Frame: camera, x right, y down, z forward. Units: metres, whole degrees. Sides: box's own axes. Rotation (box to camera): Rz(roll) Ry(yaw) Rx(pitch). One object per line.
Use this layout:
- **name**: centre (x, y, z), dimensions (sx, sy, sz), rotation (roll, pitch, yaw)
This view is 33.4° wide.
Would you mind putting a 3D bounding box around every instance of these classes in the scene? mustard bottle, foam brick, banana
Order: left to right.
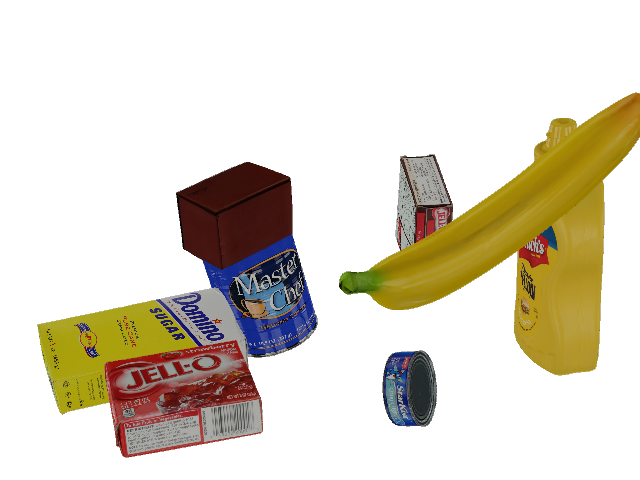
- **foam brick**: centre (-0.067, -0.022, 0.847), dimensions (0.078, 0.051, 0.053), rotation (-27, 37, -35)
- **banana**: centre (0.102, -0.012, 0.603), dimensions (0.198, 0.037, 0.069), rotation (-34, -13, -2)
- **mustard bottle**: centre (0.182, 0.000, 0.813), dimensions (0.058, 0.192, 0.096), rotation (-6, 26, -6)

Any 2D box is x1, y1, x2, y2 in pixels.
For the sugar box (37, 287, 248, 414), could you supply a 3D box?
- **sugar box**: centre (-0.163, 0.098, 0.982), dimensions (0.176, 0.048, 0.093), rotation (-14, 35, -16)

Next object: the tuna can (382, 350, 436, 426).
- **tuna can**: centre (0.101, 0.168, 1.211), dimensions (0.034, 0.086, 0.086), rotation (-5, -2, 26)

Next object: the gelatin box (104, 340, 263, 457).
- **gelatin box**: centre (-0.087, 0.097, 0.667), dimensions (0.089, 0.030, 0.073), rotation (-8, 25, -13)

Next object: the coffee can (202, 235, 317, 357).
- **coffee can**: centre (-0.069, 0.040, 1.160), dimensions (0.103, 0.140, 0.103), rotation (-13, 26, 6)

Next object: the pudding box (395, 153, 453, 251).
- **pudding box**: centre (0.097, -0.019, 1.005), dimensions (0.039, 0.090, 0.113), rotation (-1, 29, -5)
